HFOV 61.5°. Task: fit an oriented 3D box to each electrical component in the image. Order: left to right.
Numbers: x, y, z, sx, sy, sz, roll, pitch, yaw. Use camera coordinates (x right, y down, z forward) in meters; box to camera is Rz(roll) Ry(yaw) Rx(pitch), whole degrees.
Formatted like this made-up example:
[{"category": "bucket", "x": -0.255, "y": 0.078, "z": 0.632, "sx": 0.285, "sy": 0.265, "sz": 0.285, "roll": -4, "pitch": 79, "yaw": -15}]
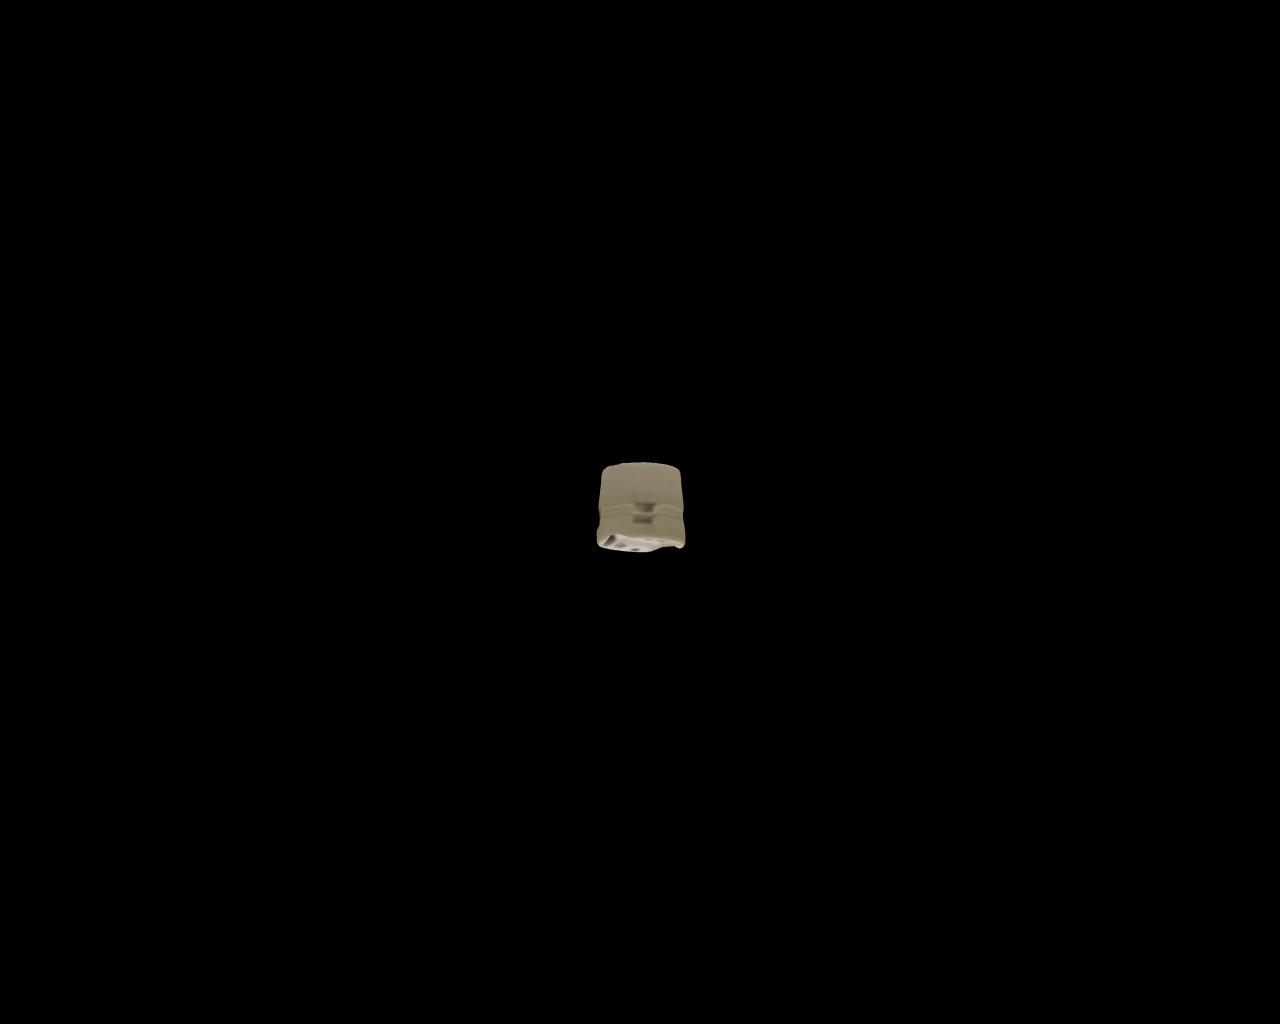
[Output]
[{"category": "electrical component", "x": 0.001, "y": -0.003, "z": 0.650, "sx": 0.055, "sy": 0.047, "sz": 0.055, "roll": 0, "pitch": -11, "yaw": 0}]
